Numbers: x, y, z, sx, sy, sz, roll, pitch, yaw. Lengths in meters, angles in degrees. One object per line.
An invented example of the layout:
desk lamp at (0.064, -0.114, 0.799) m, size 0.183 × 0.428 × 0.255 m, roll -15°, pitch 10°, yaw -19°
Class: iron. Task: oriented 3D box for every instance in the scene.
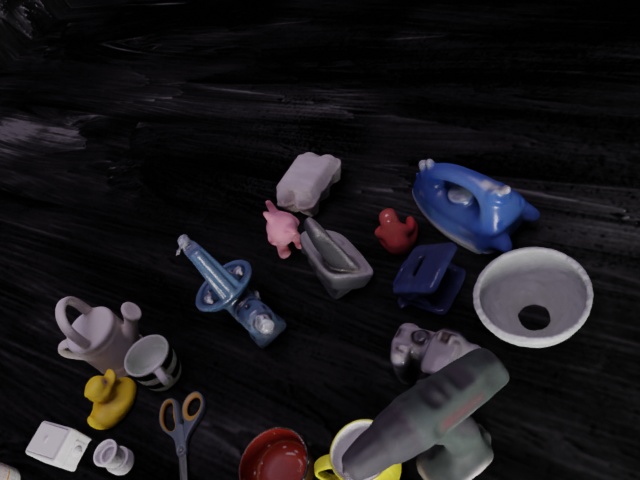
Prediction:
iron at (0.242, -0.083, 1.000) m, size 0.119 × 0.142 × 0.257 m, roll -46°, pitch 47°, yaw -15°

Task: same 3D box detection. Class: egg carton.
egg carton at (-0.023, -0.121, 1.214) m, size 0.107 × 0.070 × 0.150 m, roll 12°, pitch 59°, yaw 34°

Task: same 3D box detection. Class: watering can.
watering can at (-0.414, 0.170, 1.072) m, size 0.173 × 0.195 × 0.100 m, roll -39°, pitch 46°, yaw -9°

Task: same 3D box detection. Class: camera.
camera at (0.159, 0.200, 0.830) m, size 0.142 × 0.101 × 0.137 m, roll 11°, pitch 58°, yaw 33°

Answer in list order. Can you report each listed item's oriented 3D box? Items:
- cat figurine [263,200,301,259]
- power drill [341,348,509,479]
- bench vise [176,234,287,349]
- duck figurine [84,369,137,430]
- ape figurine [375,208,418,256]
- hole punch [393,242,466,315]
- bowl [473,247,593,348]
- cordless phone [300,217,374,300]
cat figurine at (-0.078, -0.029, 1.129) m, size 0.067 × 0.118 × 0.127 m, roll -29°, pitch 45°, yaw 2°
power drill at (0.147, 0.246, 0.721) m, size 0.230 × 0.209 × 0.075 m, roll -40°, pitch 46°, yaw -9°
bench vise at (-0.151, 0.078, 1.002) m, size 0.206 × 0.220 × 0.122 m, roll 13°, pitch 60°, yaw 34°
duck figurine at (-0.393, 0.285, 1.040) m, size 0.077 × 0.086 × 0.105 m, roll 10°, pitch 58°, yaw 32°
ape figurine at (0.134, -0.022, 1.037) m, size 0.077 × 0.092 × 0.076 m, roll -5°, pitch 51°, yaw 23°
hole punch at (0.175, 0.058, 0.949) m, size 0.100 × 0.091 × 0.109 m, roll 14°, pitch 60°, yaw 34°
bowl at (0.318, 0.097, 0.857) m, size 0.167 × 0.075 × 0.167 m, roll -14°, pitch 48°, yaw 16°
cordless phone at (0.009, 0.004, 1.011) m, size 0.094 × 0.186 × 0.147 m, roll -36°, pitch 46°, yaw -6°
